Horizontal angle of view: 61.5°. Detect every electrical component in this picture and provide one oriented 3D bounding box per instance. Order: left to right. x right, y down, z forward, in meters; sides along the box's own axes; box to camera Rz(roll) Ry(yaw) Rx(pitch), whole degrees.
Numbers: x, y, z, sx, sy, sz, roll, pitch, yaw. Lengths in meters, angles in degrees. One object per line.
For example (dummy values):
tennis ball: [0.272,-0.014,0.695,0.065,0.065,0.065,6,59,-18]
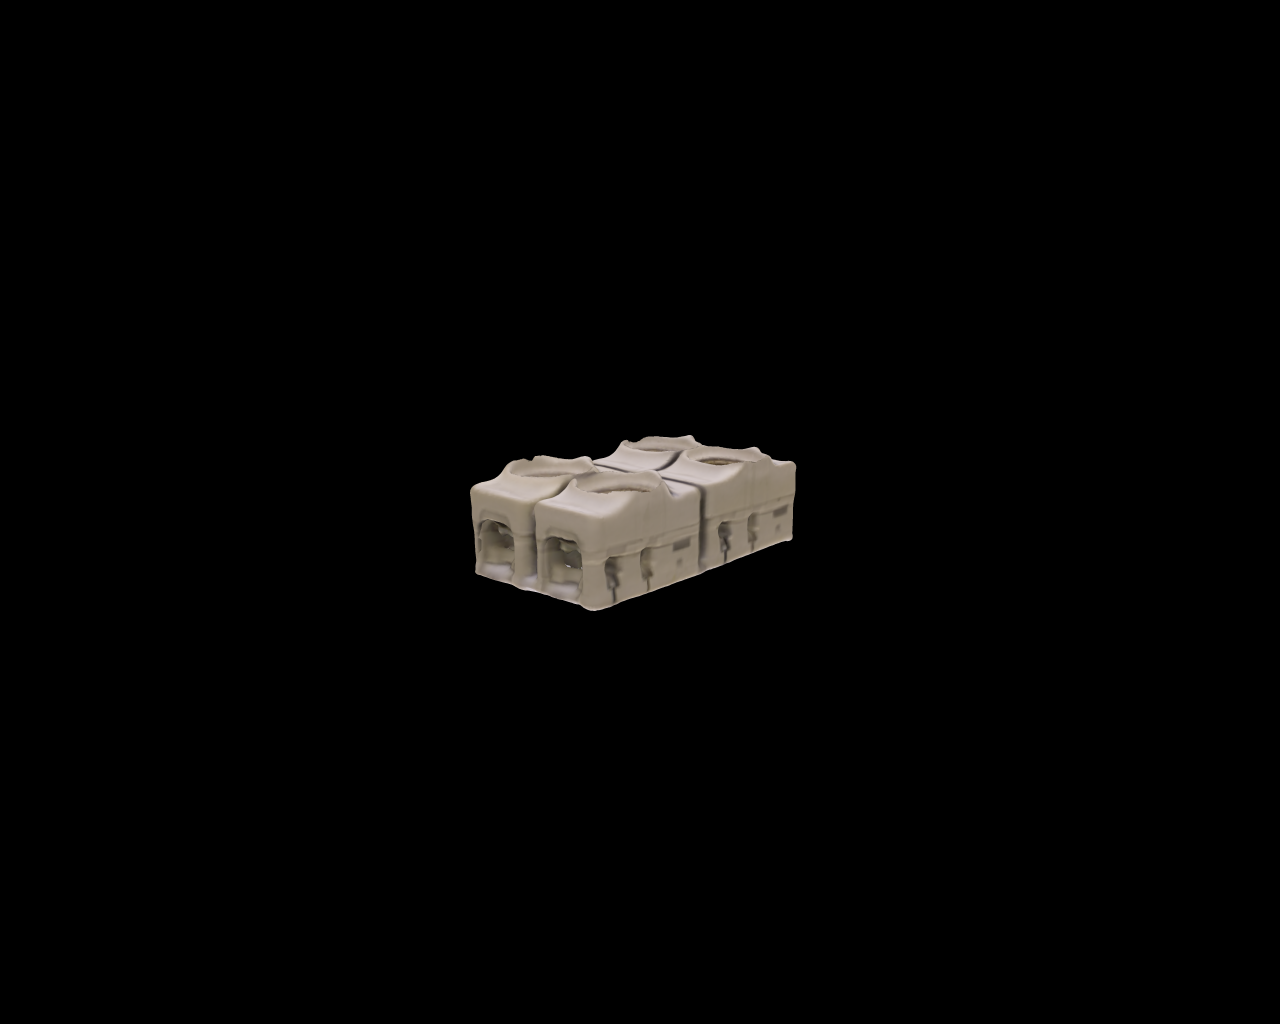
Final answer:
electrical component: [0.001,-0.003,0.650,0.105,0.060,0.186,14,20,42]
